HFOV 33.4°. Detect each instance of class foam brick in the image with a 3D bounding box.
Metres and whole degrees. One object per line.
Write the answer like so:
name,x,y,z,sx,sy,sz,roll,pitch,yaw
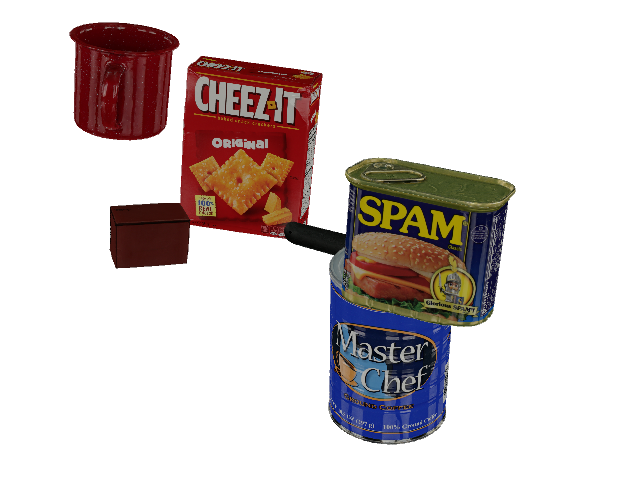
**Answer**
foam brick,-0.181,-0.006,1.127,0.078,0.051,0.053,-4,23,-17

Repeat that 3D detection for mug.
mug,-0.172,-0.133,0.920,0.093,0.081,0.117,6,25,-6

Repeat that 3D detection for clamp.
clamp,0.070,0.016,1.247,0.164,0.036,0.210,-21,51,-39

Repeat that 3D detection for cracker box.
cracker box,-0.092,-0.116,1.374,0.164,0.214,0.072,9,23,7

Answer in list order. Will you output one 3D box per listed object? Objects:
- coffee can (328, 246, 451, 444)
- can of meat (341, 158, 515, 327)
coffee can,0.058,0.082,0.890,0.103,0.140,0.103,0,27,0
can of meat,0.064,0.001,0.667,0.102,0.084,0.057,13,22,23
